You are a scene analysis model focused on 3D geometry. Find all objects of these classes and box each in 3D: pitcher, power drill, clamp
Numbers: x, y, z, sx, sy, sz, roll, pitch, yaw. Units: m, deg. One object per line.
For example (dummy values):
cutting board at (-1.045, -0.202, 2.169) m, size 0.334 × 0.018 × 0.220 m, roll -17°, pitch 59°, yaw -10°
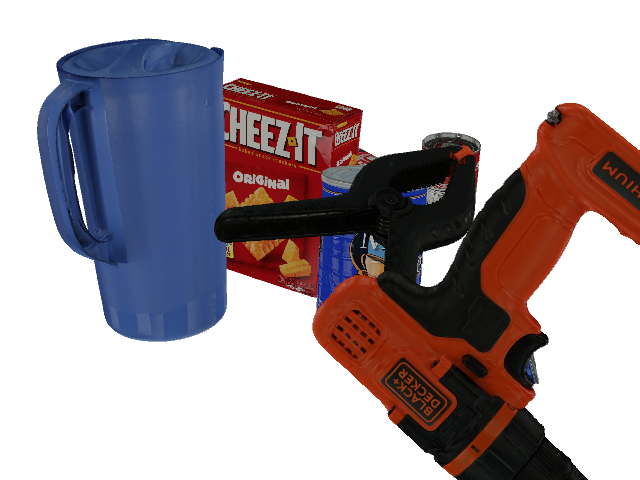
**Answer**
pitcher at (-0.146, -0.039, 0.889) m, size 0.149 × 0.243 × 0.145 m, roll -6°, pitch 23°, yaw -9°
power drill at (0.114, 0.041, 0.534) m, size 0.184 × 0.188 × 0.057 m, roll 41°, pitch 13°, yaw 5°
clamp at (0.053, -0.009, 0.762) m, size 0.209 × 0.036 × 0.165 m, roll -28°, pitch 52°, yaw -34°

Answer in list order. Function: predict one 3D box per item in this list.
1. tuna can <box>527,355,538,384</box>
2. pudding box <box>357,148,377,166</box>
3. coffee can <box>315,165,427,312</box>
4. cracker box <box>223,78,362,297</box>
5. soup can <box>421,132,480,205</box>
tuna can at (0.201, 0.110, 1.109) m, size 0.034 × 0.086 × 0.086 m, roll -13°, pitch -3°, yaw 11°
pudding box at (0.037, -0.089, 1.500) m, size 0.113 × 0.039 × 0.090 m, roll -25°, pitch 40°, yaw -33°
coffee can at (0.049, 0.005, 1.032) m, size 0.103 × 0.140 × 0.103 m, roll 2°, pitch 14°, yaw -1°
cracker box at (-0.050, -0.059, 1.210) m, size 0.164 × 0.214 × 0.072 m, roll 18°, pitch 27°, yaw 24°
soup can at (0.150, -0.067, 1.253) m, size 0.068 × 0.102 × 0.068 m, roll 1°, pitch 27°, yaw -1°
